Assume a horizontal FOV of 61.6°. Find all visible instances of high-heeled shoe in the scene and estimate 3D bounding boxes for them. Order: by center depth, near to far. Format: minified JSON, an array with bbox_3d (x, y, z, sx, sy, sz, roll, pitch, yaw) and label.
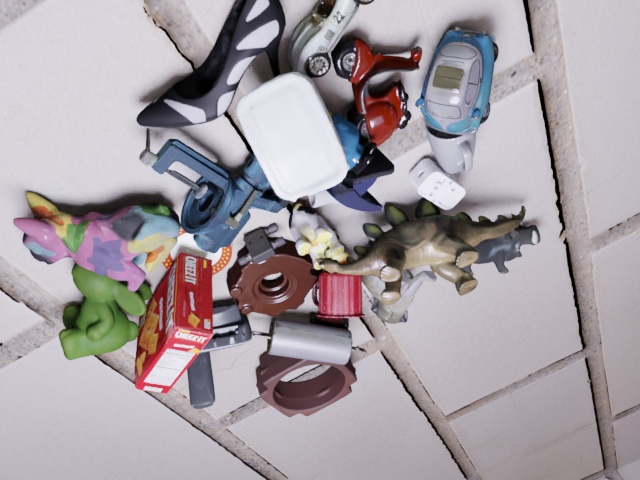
[{"bbox_3d":[-0.159,-0.252,0.744,0.249,0.086,0.145,-23,131,-6],"label":"high-heeled shoe"}]

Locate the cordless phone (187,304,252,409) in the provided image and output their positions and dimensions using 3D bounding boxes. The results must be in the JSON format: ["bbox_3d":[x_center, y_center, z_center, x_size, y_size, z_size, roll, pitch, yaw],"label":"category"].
[{"bbox_3d":[-0.201,0.229,1.057,0.147,0.184,0.088,-8,153,-9],"label":"cordless phone"}]

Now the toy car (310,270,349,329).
[{"bbox_3d":[0.026,0.130,1.136,0.089,0.053,0.202,2,134,-6],"label":"toy car"}]

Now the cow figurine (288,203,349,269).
[{"bbox_3d":[-0.003,-0.002,1.004,0.068,0.098,0.167,-34,149,7],"label":"cow figurine"}]

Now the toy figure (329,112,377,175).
[{"bbox_3d":[-0.005,-0.163,0.827,0.180,0.082,0.089,34,108,-6],"label":"toy figure"}]

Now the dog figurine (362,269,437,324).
[{"bbox_3d":[0.128,0.105,1.109,0.172,0.121,0.190,12,131,-14],"label":"dog figurine"}]

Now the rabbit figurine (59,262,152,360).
[{"bbox_3d":[-0.387,0.114,0.957,0.159,0.121,0.170,1,114,-9],"label":"rabbit figurine"}]

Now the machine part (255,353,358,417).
[{"bbox_3d":[-0.032,0.311,1.250,0.201,0.087,0.201,-31,132,10],"label":"machine part"}]

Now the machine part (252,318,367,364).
[{"bbox_3d":[-0.022,0.212,1.125,0.243,0.079,0.079,10,126,-11],"label":"machine part"}]

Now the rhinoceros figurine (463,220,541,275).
[{"bbox_3d":[0.370,0.010,1.137,0.190,0.073,0.111,-10,120,-7],"label":"rhinoceros figurine"}]

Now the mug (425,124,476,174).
[{"bbox_3d":[0.237,-0.160,0.930,0.081,0.110,0.107,-29,144,0],"label":"mug"}]

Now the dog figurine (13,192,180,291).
[{"bbox_3d":[-0.360,-0.017,0.860,0.219,0.109,0.191,30,119,-32],"label":"dog figurine"}]

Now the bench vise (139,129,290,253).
[{"bbox_3d":[-0.164,-0.093,0.851,0.223,0.129,0.240,-44,132,17],"label":"bench vise"}]

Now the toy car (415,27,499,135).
[{"bbox_3d":[0.209,-0.239,0.821,0.109,0.103,0.161,20,114,21],"label":"toy car"}]

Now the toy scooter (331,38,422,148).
[{"bbox_3d":[0.101,-0.235,0.841,0.135,0.075,0.183,-17,128,1],"label":"toy scooter"}]

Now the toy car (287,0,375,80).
[{"bbox_3d":[0.014,-0.310,0.751,0.056,0.074,0.201,20,121,-34],"label":"toy car"}]

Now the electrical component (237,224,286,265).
[{"bbox_3d":[-0.113,0.009,0.984,0.094,0.063,0.021,-29,142,-5],"label":"electrical component"}]

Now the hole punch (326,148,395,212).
[{"bbox_3d":[0.048,-0.103,0.903,0.116,0.142,0.092,-12,136,-23],"label":"hole punch"}]

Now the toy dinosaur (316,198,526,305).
[{"bbox_3d":[0.212,0.003,0.990,0.471,0.199,0.105,-6,131,-17],"label":"toy dinosaur"}]

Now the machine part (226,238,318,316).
[{"bbox_3d":[-0.093,0.076,1.054,0.179,0.056,0.179,-10,131,-11],"label":"machine part"}]
